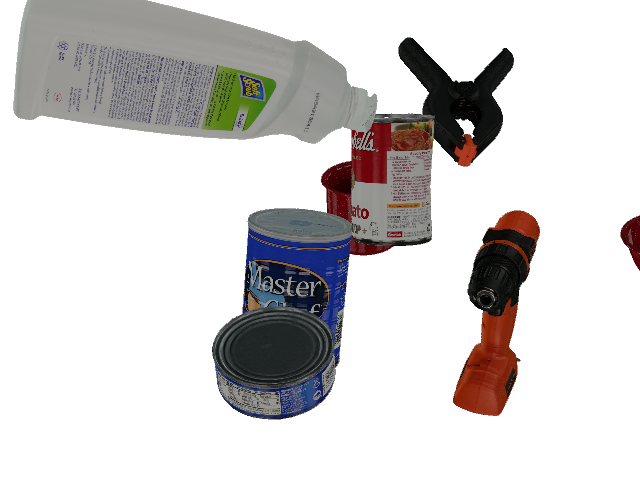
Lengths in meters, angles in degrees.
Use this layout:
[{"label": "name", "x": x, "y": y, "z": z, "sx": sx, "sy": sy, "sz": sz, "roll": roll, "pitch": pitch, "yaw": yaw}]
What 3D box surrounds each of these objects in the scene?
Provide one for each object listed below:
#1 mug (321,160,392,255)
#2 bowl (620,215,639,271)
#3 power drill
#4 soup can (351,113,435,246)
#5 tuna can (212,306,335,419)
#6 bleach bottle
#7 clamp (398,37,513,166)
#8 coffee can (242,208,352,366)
[{"label": "mug", "x": 0.056, "y": -0.041, "z": 1.225, "sx": 0.093, "sy": 0.081, "sz": 0.117, "roll": 18, "pitch": 36, "yaw": 33}, {"label": "bowl", "x": 0.404, "y": 0.020, "z": 1.147, "sx": 0.162, "sy": 0.055, "sz": 0.162, "roll": -2, "pitch": 24, "yaw": 1}, {"label": "power drill", "x": 0.177, "y": 0.080, "z": 1.081, "sx": 0.057, "sy": 0.188, "sz": 0.184, "roll": 15, "pitch": 27, "yaw": 17}, {"label": "soup can", "x": 0.059, "y": -0.051, "z": 0.870, "sx": 0.068, "sy": 0.102, "sz": 0.068, "roll": 0, "pitch": 10, "yaw": 0}, {"label": "tuna can", "x": -0.032, "y": 0.086, "z": 0.751, "sx": 0.086, "sy": 0.034, "sz": 0.086, "roll": -2, "pitch": 35, "yaw": 1}, {"label": "bleach bottle", "x": -0.085, "y": -0.112, "z": 0.764, "sx": 0.250, "sy": 0.068, "sz": 0.103, "roll": 11, "pitch": -43, "yaw": -11}, {"label": "clamp", "x": 0.130, "y": -0.146, "z": 1.067, "sx": 0.120, "sy": 0.039, "sz": 0.171, "roll": 8, "pitch": 46, "yaw": 6}, {"label": "coffee can", "x": -0.025, "y": 0.048, "z": 1.050, "sx": 0.103, "sy": 0.140, "sz": 0.103, "roll": 5, "pitch": 15, "yaw": -2}]
